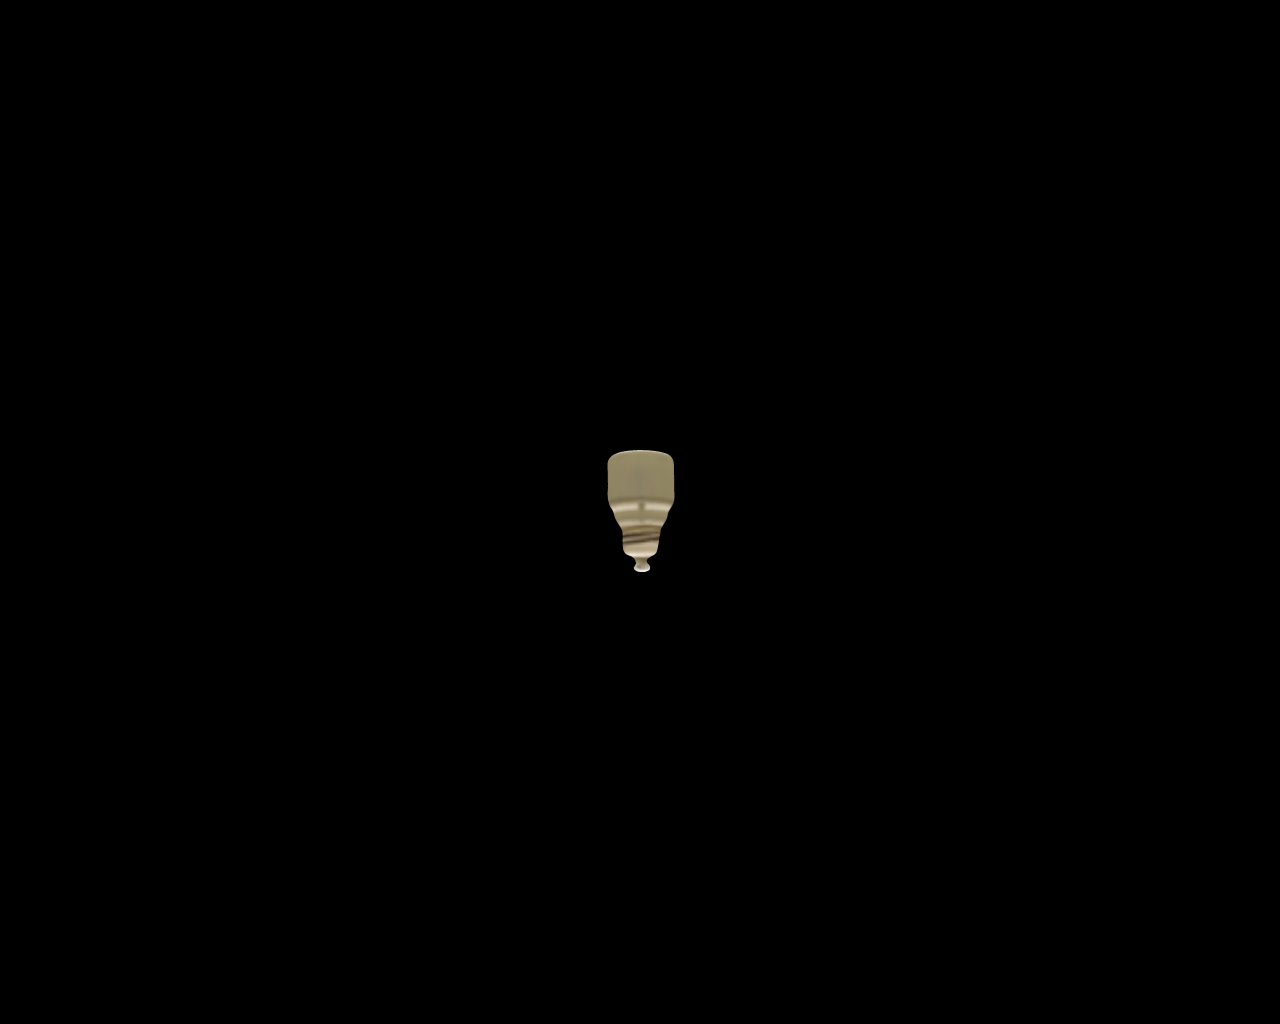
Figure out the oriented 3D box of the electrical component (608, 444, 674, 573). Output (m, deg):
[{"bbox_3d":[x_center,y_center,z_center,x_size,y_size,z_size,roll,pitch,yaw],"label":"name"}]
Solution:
[{"bbox_3d":[0.001,-0.003,0.650,0.040,0.078,0.040,0,-7,0],"label":"electrical component"}]
